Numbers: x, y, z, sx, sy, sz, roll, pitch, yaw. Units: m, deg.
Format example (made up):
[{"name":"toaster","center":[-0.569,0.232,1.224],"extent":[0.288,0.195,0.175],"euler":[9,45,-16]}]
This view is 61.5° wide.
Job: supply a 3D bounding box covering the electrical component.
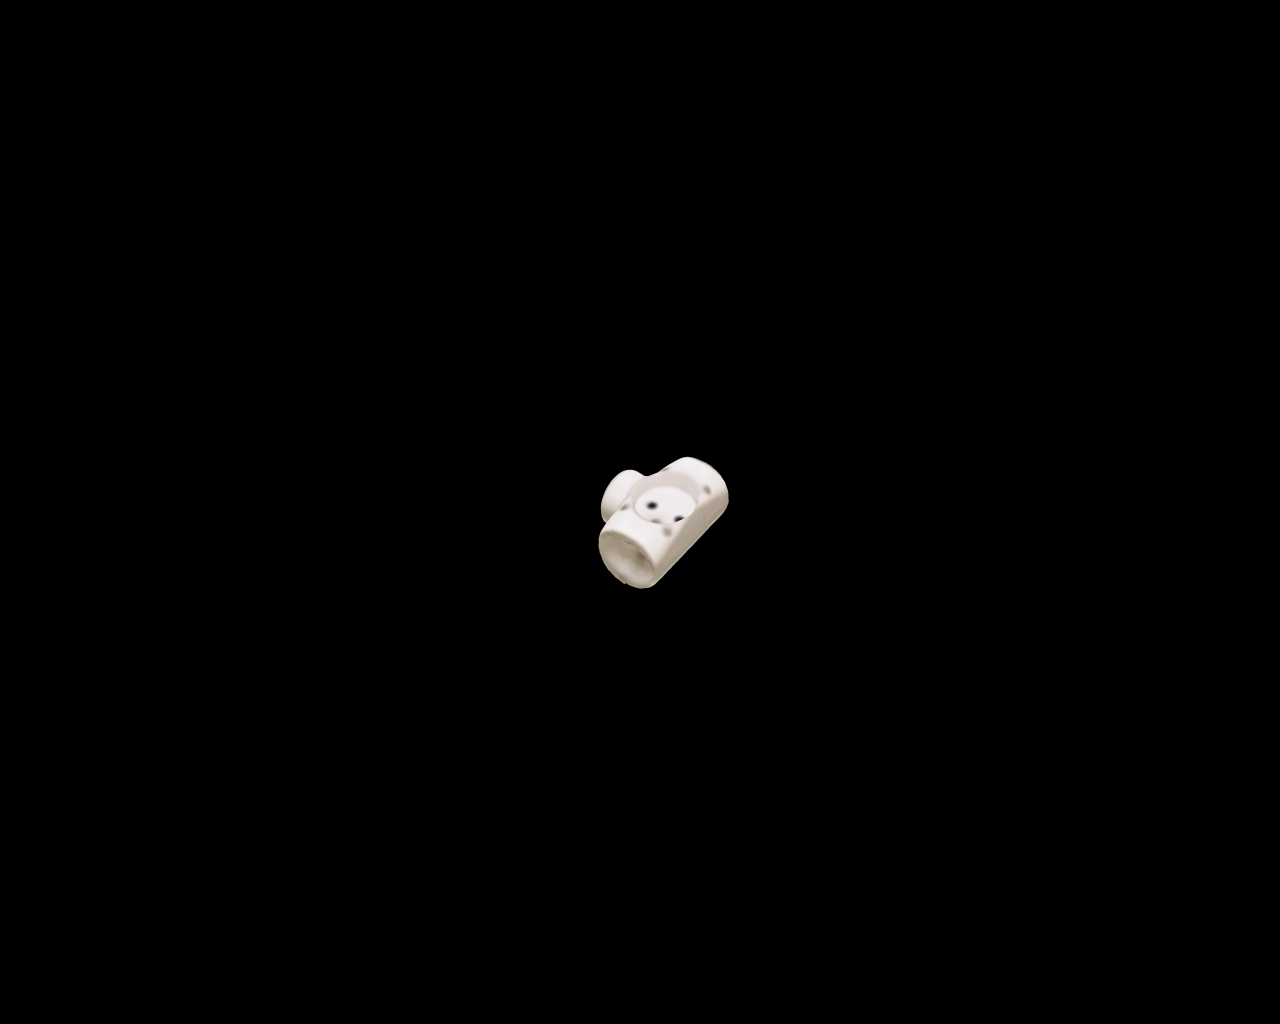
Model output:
[{"name":"electrical component","center":[0.001,-0.003,0.650],"extent":[0.079,0.044,0.077],"euler":[30,54,24]}]
